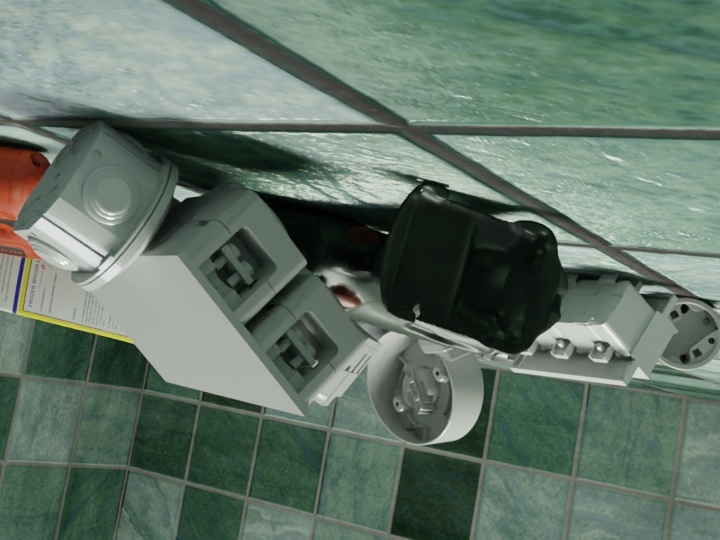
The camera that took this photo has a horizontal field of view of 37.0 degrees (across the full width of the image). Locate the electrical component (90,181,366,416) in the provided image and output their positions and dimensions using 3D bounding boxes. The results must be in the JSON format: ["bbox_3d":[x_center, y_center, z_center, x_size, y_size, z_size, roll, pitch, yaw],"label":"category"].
[{"bbox_3d":[-0.086,0.013,0.610,0.105,0.060,0.186,54,155,-20],"label":"electrical component"}]

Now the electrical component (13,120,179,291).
[{"bbox_3d":[-0.135,-0.034,0.552,0.051,0.080,0.080,37,161,-26],"label":"electrical component"}]

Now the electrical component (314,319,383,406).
[{"bbox_3d":[-0.064,0.032,0.822,0.150,0.061,0.089,39,179,11],"label":"electrical component"}]

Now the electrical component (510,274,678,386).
[{"bbox_3d":[0.165,0.040,0.804,0.063,0.078,0.121,45,158,-23],"label":"electrical component"}]

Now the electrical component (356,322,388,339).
[{"bbox_3d":[0.034,0.056,0.984,0.079,0.044,0.077,25,148,-13],"label":"electrical component"}]

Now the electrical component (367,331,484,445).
[{"bbox_3d":[0.057,0.101,0.930,0.064,0.099,0.099,7,177,-38],"label":"electrical component"}]

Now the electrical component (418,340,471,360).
[{"bbox_3d":[0.072,0.031,0.806,0.062,0.061,0.096,-21,177,-7],"label":"electrical component"}]

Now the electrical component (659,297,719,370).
[{"bbox_3d":[0.250,0.050,0.838,0.055,0.055,0.047,9,178,8],"label":"electrical component"}]

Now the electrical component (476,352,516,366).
[{"bbox_3d":[0.164,0.065,1.083,0.105,0.060,0.186,14,172,-37],"label":"electrical component"}]
